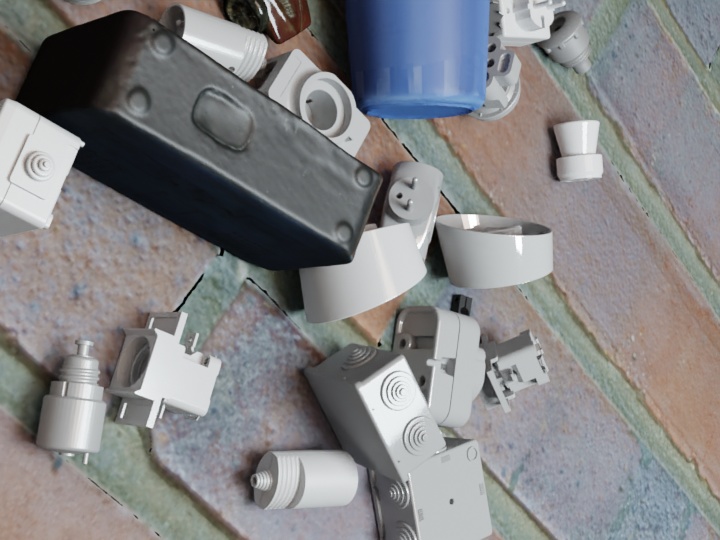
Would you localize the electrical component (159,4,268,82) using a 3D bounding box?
[{"bbox_3d":[-0.104,-0.161,0.785,0.081,0.043,0.043,11,79,-39],"label":"electrical component"}]

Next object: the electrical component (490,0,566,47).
[{"bbox_3d":[0.151,-0.236,0.984,0.066,0.077,0.047,-8,93,-40],"label":"electrical component"}]

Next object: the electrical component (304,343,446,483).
[{"bbox_3d":[0.012,0.106,0.827,0.048,0.100,0.099,-33,108,-23],"label":"electrical component"}]

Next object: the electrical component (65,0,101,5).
[{"bbox_3d":[-0.138,-0.218,0.715,0.138,0.074,0.052,-23,105,-20],"label":"electrical component"}]

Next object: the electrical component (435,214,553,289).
[{"bbox_3d":[0.117,-0.020,0.927,0.099,0.099,0.064,-19,105,-39],"label":"electrical component"}]

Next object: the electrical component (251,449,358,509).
[{"bbox_3d":[-0.046,0.157,0.808,0.081,0.043,0.043,7,82,-40],"label":"electrical component"}]

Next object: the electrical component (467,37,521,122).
[{"bbox_3d":[0.108,-0.167,0.947,0.057,0.078,0.058,40,61,-55],"label":"electrical component"}]

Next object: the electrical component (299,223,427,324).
[{"bbox_3d":[0.000,0.000,0.825,0.099,0.099,0.064,-14,89,-40],"label":"electrical component"}]

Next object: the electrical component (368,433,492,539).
[{"bbox_3d":[0.060,0.190,0.892,0.100,0.048,0.099,-13,95,-40],"label":"electrical component"}]

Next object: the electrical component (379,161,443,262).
[{"bbox_3d":[0.042,-0.052,0.880,0.044,0.079,0.077,13,75,3],"label":"electrical component"}]

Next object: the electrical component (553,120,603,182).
[{"bbox_3d":[0.213,-0.115,1.046,0.045,0.045,0.055,-5,90,-40],"label":"electrical component"}]

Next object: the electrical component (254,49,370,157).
[{"bbox_3d":[-0.041,-0.120,0.826,0.089,0.056,0.050,42,61,-30],"label":"electrical component"}]

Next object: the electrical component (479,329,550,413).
[{"bbox_3d":[0.130,0.084,0.941,0.042,0.064,0.081,63,11,-16],"label":"electrical component"}]

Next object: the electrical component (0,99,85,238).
[{"bbox_3d":[-0.217,-0.061,0.647,0.061,0.096,0.061,31,67,-34],"label":"electrical component"}]

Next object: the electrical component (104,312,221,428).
[{"bbox_3d":[-0.134,0.072,0.743,0.064,0.042,0.081,28,70,-37],"label":"electrical component"}]

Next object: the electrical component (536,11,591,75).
[{"bbox_3d":[0.204,-0.218,1.049,0.062,0.048,0.048,45,60,-36],"label":"electrical component"}]

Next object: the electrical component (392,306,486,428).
[{"bbox_3d":[0.065,0.082,0.900,0.059,0.054,0.095,17,76,-38],"label":"electrical component"}]

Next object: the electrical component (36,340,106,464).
[{"bbox_3d":[-0.185,0.085,0.699,0.040,0.040,0.078,15,77,-38],"label":"electrical component"}]
